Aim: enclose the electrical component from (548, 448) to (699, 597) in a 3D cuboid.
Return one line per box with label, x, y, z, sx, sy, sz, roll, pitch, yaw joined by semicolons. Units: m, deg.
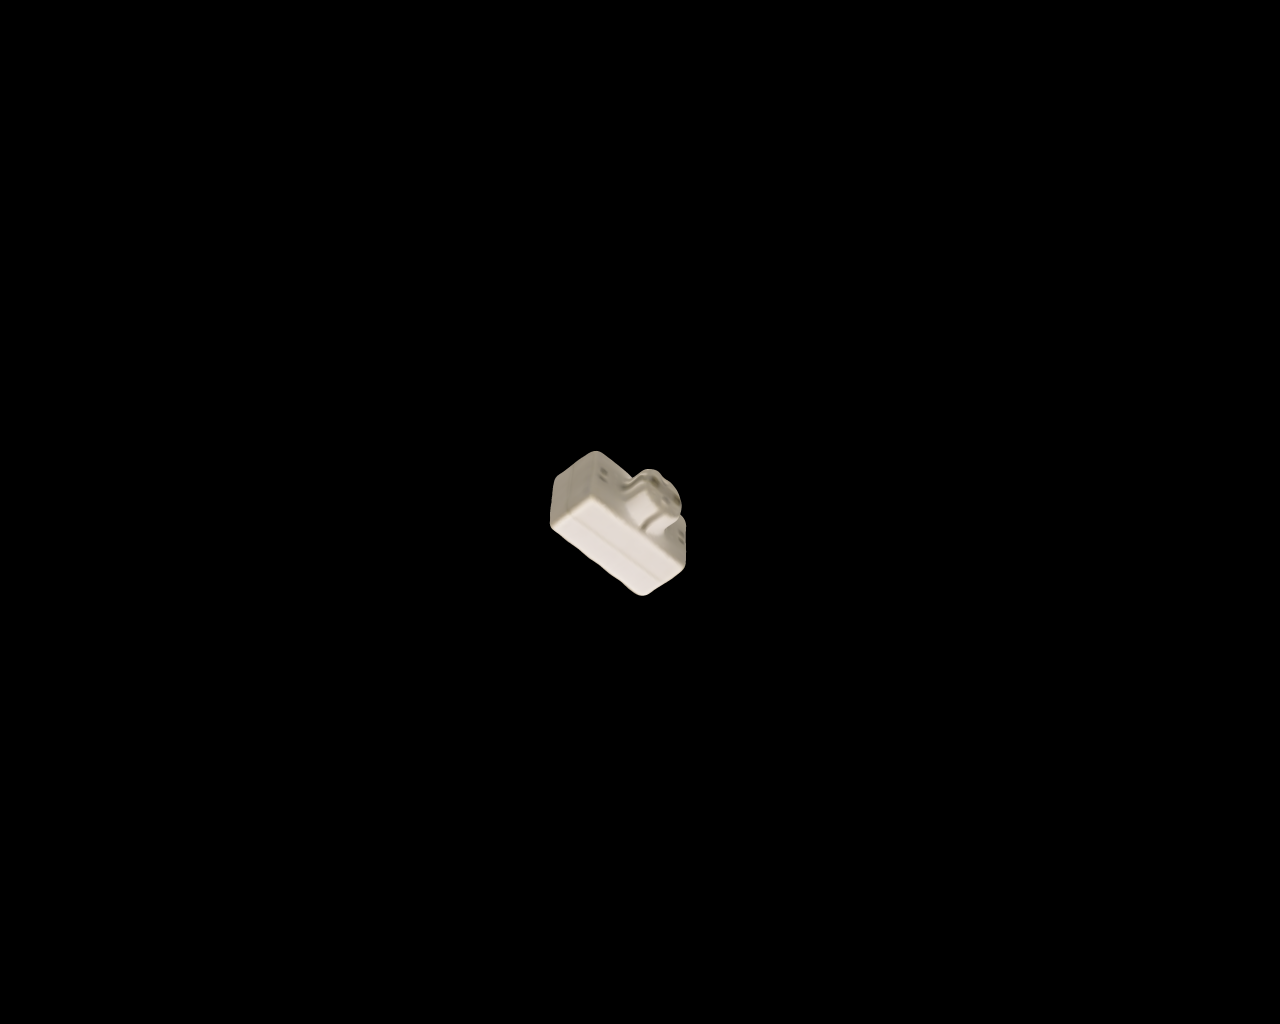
electrical component;0.001;-0.003;0.650;0.075;0.047;0.083;-36;-58;27
